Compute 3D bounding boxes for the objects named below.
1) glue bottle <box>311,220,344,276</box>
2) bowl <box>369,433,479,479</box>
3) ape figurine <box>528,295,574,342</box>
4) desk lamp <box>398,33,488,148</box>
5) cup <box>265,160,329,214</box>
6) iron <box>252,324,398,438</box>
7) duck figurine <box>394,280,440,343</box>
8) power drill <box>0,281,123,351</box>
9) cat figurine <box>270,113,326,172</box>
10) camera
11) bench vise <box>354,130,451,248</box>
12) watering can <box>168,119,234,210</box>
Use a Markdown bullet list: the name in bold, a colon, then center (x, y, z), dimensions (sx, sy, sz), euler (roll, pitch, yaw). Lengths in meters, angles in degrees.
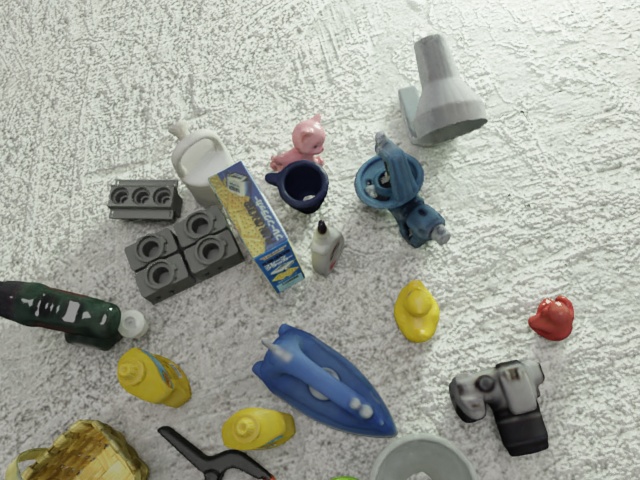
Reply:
- **glue bottle**: center (0.009, 0.003, 0.964), dimensions (0.037, 0.173, 0.078), euler (21, 74, 13)
- **bowl**: center (0.156, 0.382, 0.871), dimensions (0.167, 0.075, 0.167), euler (-2, 71, 5)
- **ape figurine**: center (0.381, 0.124, 0.930), dimensions (0.078, 0.092, 0.076), euler (-17, 70, 0)
- **desk lamp**: center (0.205, -0.244, 1.010), dimensions (0.118, 0.214, 0.203), euler (-14, 70, 1)
- **cup**: center (-0.039, -0.088, 1.042), dimensions (0.117, 0.095, 0.092), euler (11, 72, 9)
- **iron**: center (0.013, 0.230, 0.902), dimensions (0.258, 0.141, 0.119), euler (30, 76, 14)
- **duck figurine**: center (0.163, 0.116, 0.957), dimensions (0.077, 0.086, 0.104), euler (-5, 70, 4)
- **power drill**: center (-0.424, 0.125, 0.944), dimensions (0.229, 0.208, 0.075), euler (8, 72, 8)
- **cat figurine**: center (-0.038, -0.172, 1.059), dimensions (0.128, 0.118, 0.067), euler (-33, 71, -6)
- **camera**: center (0.288, 0.263, 0.886), dimensions (0.143, 0.101, 0.137), euler (-14, 70, 1)
- **bench vise**: center (0.147, -0.092, 0.959), dimensions (0.207, 0.220, 0.121), euler (30, 76, 15)
- **watering can**: center (-0.212, -0.138, 1.023), dimensions (0.172, 0.194, 0.101), euler (31, 76, 15)
